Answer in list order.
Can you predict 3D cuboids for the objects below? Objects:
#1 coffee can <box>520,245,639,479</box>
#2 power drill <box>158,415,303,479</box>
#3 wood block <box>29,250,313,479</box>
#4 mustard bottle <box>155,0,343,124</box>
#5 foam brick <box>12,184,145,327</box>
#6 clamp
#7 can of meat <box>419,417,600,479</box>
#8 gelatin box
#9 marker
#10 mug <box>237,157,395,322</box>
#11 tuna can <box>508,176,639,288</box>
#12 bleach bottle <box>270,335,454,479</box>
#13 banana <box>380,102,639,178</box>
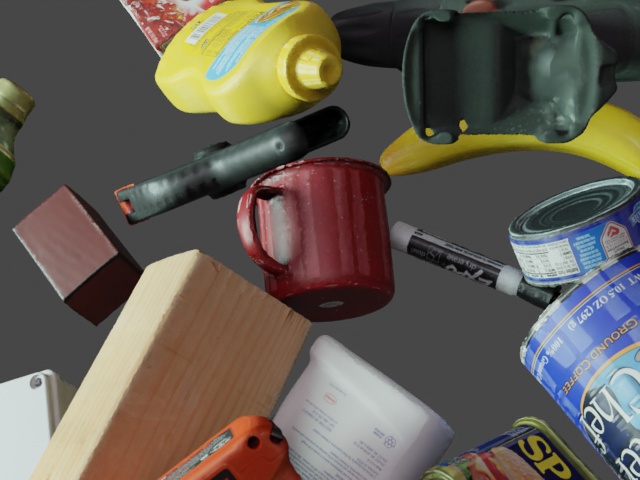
[{"bbox_3d":[0.191,0.086,0.573,0.103,0.102,0.140,-37,61,-1],"label":"coffee can"},{"bbox_3d":[-0.028,0.201,0.553,0.184,0.057,0.187,-38,96,-10],"label":"power drill"},{"bbox_3d":[-0.099,0.119,0.629,0.090,0.090,0.206,-16,44,60],"label":"wood block"},{"bbox_3d":[-0.039,-0.120,0.715,0.096,0.058,0.192,-43,28,-13],"label":"mustard bottle"},{"bbox_3d":[-0.168,0.010,0.751,0.051,0.053,0.078,-41,61,-3],"label":"foam brick"},{"bbox_3d":[-0.065,-0.048,0.719,0.171,0.120,0.039,-23,90,11],"label":"clamp"},{"bbox_3d":[0.108,0.154,0.571,0.083,0.057,0.102,-14,51,-39],"label":"can of meat"},{"bbox_3d":[-0.116,-0.193,0.839,0.073,0.030,0.089,-36,61,-1],"label":"gelatin box"},{"bbox_3d":[0.099,0.017,0.682,0.121,0.020,0.020,22,75,25],"label":"marker"},{"bbox_3d":[-0.004,0.001,0.671,0.093,0.117,0.081,-23,63,38],"label":"mug"},{"bbox_3d":[0.157,-0.006,0.635,0.086,0.086,0.034,-23,102,7],"label":"tuna can"},{"bbox_3d":[-0.032,0.185,0.624,0.103,0.068,0.251,34,82,29],"label":"bleach bottle"},{"bbox_3d":[0.138,-0.064,0.696,0.198,0.037,0.069,9,68,21],"label":"banana"}]
